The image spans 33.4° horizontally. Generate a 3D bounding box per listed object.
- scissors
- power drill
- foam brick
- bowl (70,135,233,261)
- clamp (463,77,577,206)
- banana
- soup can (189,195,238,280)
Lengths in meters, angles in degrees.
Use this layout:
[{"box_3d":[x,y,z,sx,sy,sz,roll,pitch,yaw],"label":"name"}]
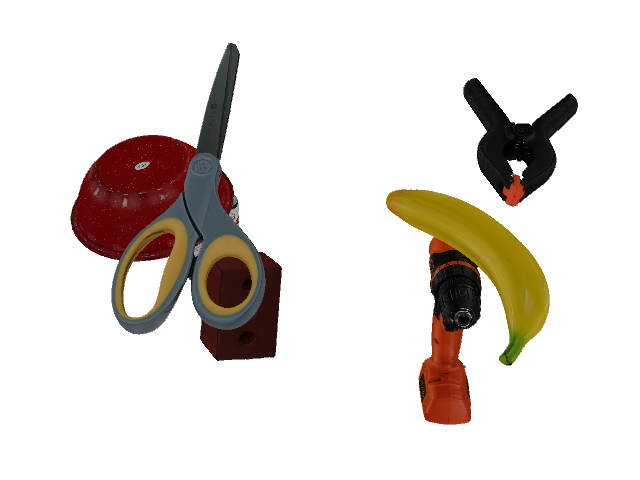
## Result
[{"box_3d":[-0.054,-0.029,0.632,0.096,0.201,0.016,19,-24,16],"label":"scissors"},{"box_3d":[0.143,0.102,1.158,0.057,0.188,0.184,4,24,2],"label":"power drill"},{"box_3d":[-0.065,0.052,0.868,0.052,0.078,0.051,-1,14,-21],"label":"foam brick"},{"box_3d":[-0.167,-0.053,1.029,0.162,0.055,0.162,-4,42,3],"label":"bowl"},{"box_3d":[0.192,-0.107,1.090,0.120,0.039,0.171,12,45,14],"label":"clamp"},{"box_3d":[0.124,0.011,0.838,0.069,0.037,0.198,-17,45,-17],"label":"banana"},{"box_3d":[-0.134,-0.004,1.324,0.068,0.102,0.068,0,26,0],"label":"soup can"}]
